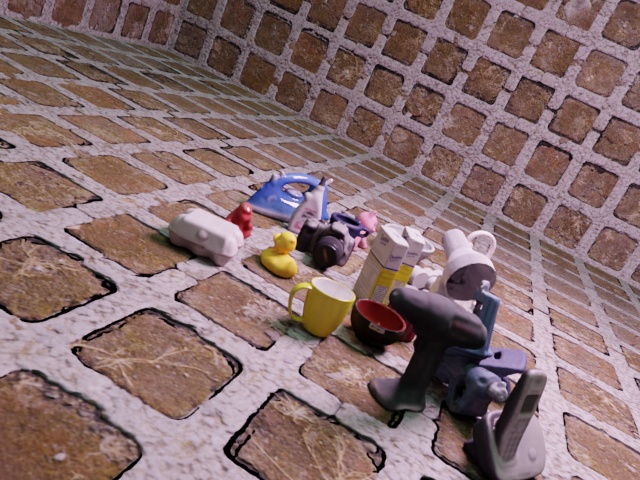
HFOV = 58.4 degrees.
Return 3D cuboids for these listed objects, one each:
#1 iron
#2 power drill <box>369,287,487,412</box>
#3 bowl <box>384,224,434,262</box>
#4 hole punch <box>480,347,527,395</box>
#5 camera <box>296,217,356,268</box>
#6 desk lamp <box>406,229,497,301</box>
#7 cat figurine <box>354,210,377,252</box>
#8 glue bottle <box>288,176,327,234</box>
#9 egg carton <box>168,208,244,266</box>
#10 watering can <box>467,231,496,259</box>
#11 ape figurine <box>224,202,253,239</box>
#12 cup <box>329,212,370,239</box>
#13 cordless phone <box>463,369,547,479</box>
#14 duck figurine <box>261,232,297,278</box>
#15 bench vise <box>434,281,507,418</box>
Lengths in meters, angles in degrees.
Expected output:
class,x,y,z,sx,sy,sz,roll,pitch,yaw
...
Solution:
class,x,y,z,sx,sy,sz,roll,pitch,yaw
iron,-0.079,-0.130,1.599,0.259,0.141,0.118,10,24,-39
power drill,0.169,0.182,0.956,0.230,0.208,0.075,12,22,-34
bowl,0.253,0.021,1.715,0.167,0.075,0.167,22,19,-8
hole punch,0.365,0.259,1.183,0.101,0.091,0.109,29,19,11
camera,0.013,0.005,1.412,0.143,0.101,0.137,26,18,2
desk lamp,0.307,0.092,1.373,0.118,0.213,0.203,17,20,-21
cat figurine,0.120,-0.037,1.638,0.067,0.118,0.128,31,19,18
glue bottle,-0.021,-0.093,1.521,0.078,0.173,0.037,19,19,-18
egg carton,-0.234,-0.009,1.184,0.150,0.069,0.107,25,18,-1
watering can,0.431,0.057,1.656,0.101,0.194,0.172,15,21,-28
ape figurine,-0.184,-0.043,1.306,0.078,0.092,0.076,12,22,-35
cup,0.067,-0.011,1.535,0.118,0.095,0.091,19,19,-16
cordless phone,0.327,0.287,0.909,0.148,0.185,0.093,9,24,-39
duck figurine,-0.079,0.026,1.261,0.078,0.086,0.104,9,24,-40
bench vise,0.292,0.199,1.050,0.122,0.219,0.206,7,25,-43
